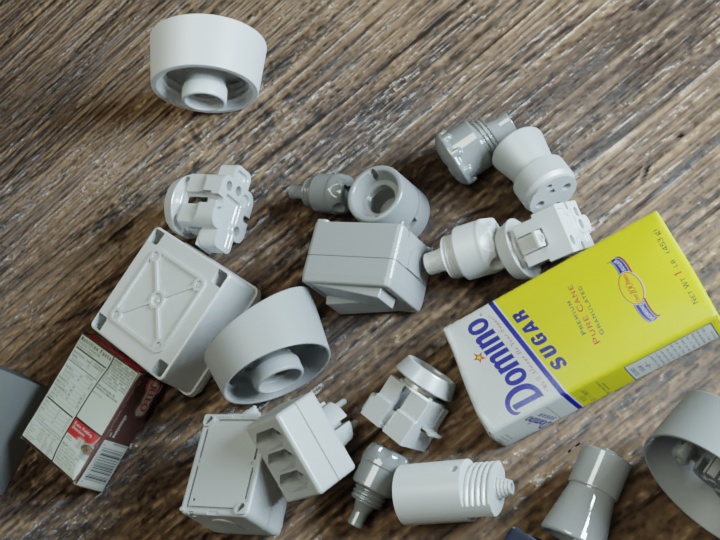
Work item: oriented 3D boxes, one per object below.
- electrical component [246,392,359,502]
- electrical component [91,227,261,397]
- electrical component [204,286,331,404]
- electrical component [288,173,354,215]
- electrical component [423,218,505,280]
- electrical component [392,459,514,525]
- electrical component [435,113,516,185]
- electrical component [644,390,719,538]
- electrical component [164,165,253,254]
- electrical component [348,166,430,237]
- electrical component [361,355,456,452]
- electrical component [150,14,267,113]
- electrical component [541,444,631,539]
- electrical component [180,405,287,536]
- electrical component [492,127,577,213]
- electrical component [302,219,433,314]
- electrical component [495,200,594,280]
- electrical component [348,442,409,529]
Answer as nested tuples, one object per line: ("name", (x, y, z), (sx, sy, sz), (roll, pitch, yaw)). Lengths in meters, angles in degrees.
("electrical component", (-0.032, 0.123, 0.805), (0.047, 0.077, 0.065), (-28, 92, 50))
("electrical component", (-0.159, 0.035, 0.930), (0.109, 0.056, 0.108), (30, 85, 36))
("electrical component", (-0.073, 0.060, 0.847), (0.099, 0.099, 0.064), (-33, 63, 13))
("electrical component", (-0.034, -0.066, 0.919), (0.061, 0.035, 0.035), (6, 71, 34))
("electrical component", (0.080, -0.013, 0.826), (0.062, 0.043, 0.043), (-17, 61, 24))
("electrical component", (0.068, 0.155, 0.755), (0.081, 0.043, 0.043), (-10, 64, 25))
("electrical component", (0.094, -0.101, 0.858), (0.062, 0.048, 0.048), (-33, 56, 4))
("electrical component", (0.224, 0.121, 0.652), (0.099, 0.099, 0.064), (31, 79, 36))
("electrical component", (-0.136, -0.055, 0.958), (0.057, 0.058, 0.078), (5, 71, 28))
("electrical component", (0.022, -0.053, 0.874), (0.055, 0.047, 0.055), (-12, 63, 24))
("electrical component", (0.039, 0.097, 0.797), (0.066, 0.048, 0.055), (35, 95, 36))
("electrical component", (-0.142, -0.182, 0.991), (0.108, 0.108, 0.060), (-7, 71, 27))
("electrical component", (0.153, 0.149, 0.712), (0.044, 0.044, 0.065), (17, 72, 34))
("electrical component", (-0.088, 0.154, 0.837), (0.062, 0.061, 0.096), (-4, 58, 28))
("electrical component", (0.134, -0.075, 0.823), (0.045, 0.045, 0.055), (-37, 56, 10))
("electrical component", (0.000, 0.000, 0.853), (0.096, 0.062, 0.061), (3, 70, 31))
("electrical component", (0.134, -0.022, 0.792), (0.055, 0.066, 0.048), (-26, 83, 31))
("electrical component", (0.009, 0.160, 0.791), (0.035, 0.035, 0.061), (23, 83, 35))
